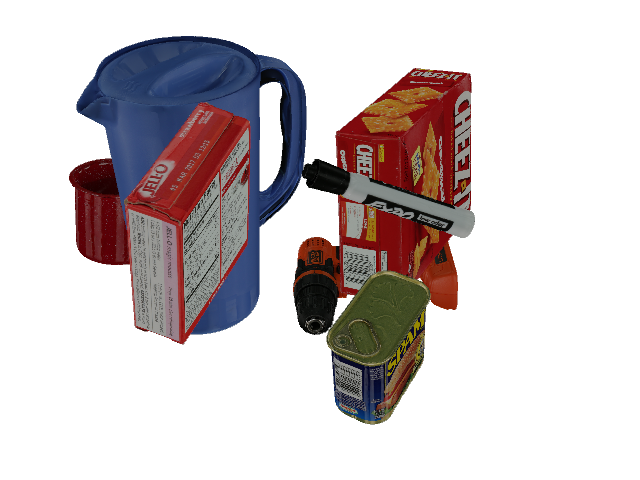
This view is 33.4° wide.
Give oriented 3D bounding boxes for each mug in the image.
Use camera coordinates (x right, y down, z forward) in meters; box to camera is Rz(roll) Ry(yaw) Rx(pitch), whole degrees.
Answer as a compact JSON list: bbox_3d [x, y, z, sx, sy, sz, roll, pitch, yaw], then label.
[{"bbox_3d":[-0.205,-0.033,1.086,0.093,0.081,0.117,5,27,0],"label":"mug"}]

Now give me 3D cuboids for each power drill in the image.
[{"bbox_3d":[0.062,0.048,1.234,0.187,0.057,0.184,-2,28,1],"label":"power drill"}]

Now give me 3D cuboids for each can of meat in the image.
[{"bbox_3d":[0.050,0.091,0.894,0.057,0.084,0.102,20,48,23],"label":"can of meat"}]

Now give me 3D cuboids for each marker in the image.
[{"bbox_3d":[0.044,-0.027,0.682,0.121,0.020,0.020,17,-7,-22],"label":"marker"}]

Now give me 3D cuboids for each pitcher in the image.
[{"bbox_3d":[-0.101,-0.045,0.917,0.149,0.243,0.144,12,36,19],"label":"pitcher"}]

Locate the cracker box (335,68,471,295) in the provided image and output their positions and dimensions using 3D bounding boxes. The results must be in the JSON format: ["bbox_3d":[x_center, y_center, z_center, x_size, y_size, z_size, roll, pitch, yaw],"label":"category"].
[{"bbox_3d":[0.088,-0.061,1.044,0.072,0.164,0.213,9,27,23],"label":"cracker box"}]

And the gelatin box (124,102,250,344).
[{"bbox_3d":[-0.061,-0.008,0.498,0.030,0.089,0.073,19,49,12],"label":"gelatin box"}]
